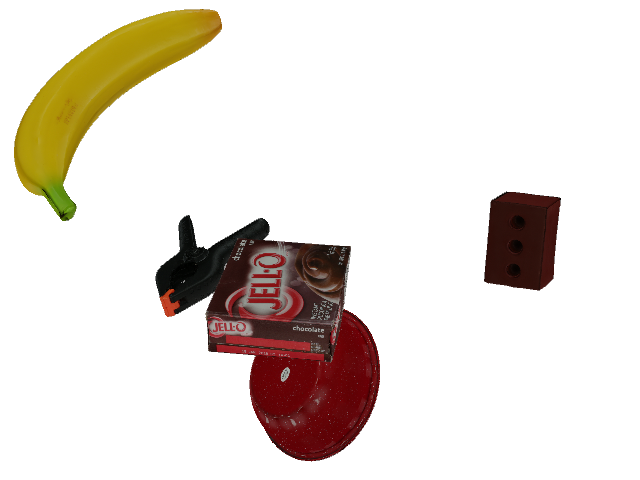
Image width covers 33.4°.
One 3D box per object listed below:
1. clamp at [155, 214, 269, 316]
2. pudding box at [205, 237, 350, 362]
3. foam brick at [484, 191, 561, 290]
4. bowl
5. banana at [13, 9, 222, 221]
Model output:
[{"bbox_3d":[-0.131,0.023,1.243,0.120,0.039,0.171,-8,37,21],"label":"clamp"},{"bbox_3d":[-0.028,0.041,0.778,0.090,0.039,0.113,5,27,6],"label":"pudding box"},{"bbox_3d":[0.180,0.000,0.952,0.053,0.078,0.051,8,17,24],"label":"foam brick"},{"bbox_3d":[-0.020,0.139,1.080,0.162,0.162,0.055,0,-16,41],"label":"bowl"},{"bbox_3d":[-0.134,-0.090,0.667,0.069,0.197,0.037,27,-35,4],"label":"banana"}]
